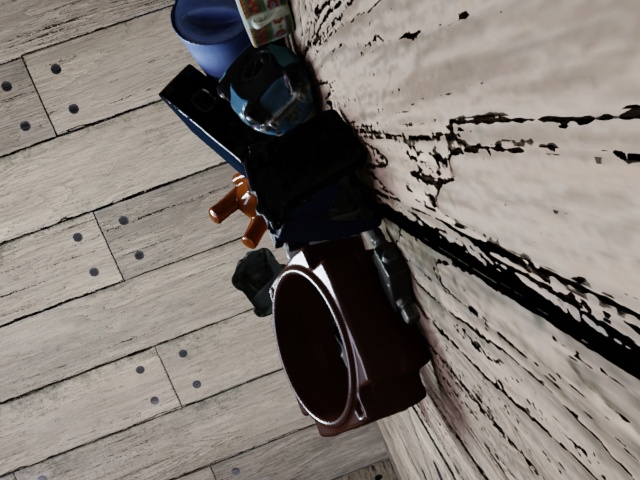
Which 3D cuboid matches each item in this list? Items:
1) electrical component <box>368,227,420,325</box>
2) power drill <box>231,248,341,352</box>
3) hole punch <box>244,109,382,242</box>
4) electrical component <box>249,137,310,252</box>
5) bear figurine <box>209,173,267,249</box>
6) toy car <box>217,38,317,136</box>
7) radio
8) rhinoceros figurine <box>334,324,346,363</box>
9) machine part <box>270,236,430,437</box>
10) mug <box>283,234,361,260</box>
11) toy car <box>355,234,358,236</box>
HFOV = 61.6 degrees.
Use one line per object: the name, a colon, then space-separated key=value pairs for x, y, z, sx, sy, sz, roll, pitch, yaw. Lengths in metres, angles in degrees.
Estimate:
electrical component: x=0.071 y=0.034 z=0.517 sx=0.063 sy=0.021 sz=0.094 roll=73 pitch=176 yaw=-46
power drill: x=-0.030 y=0.104 z=0.821 sx=0.232 sy=0.086 sz=0.207 roll=46 pitch=-174 yaw=35
hole punch: x=-0.007 y=-0.052 z=0.536 sx=0.092 sy=0.116 sz=0.142 roll=61 pitch=-176 yaw=-44
electrical component: x=-0.047 y=-0.055 z=0.688 sx=0.115 sy=0.058 sz=0.134 roll=-117 pitch=14 yaw=-63
bear figurine: x=-0.113 y=-0.083 z=0.958 sx=0.120 sy=0.132 sz=0.196 roll=38 pitch=158 yaw=-3
toy car: x=-0.052 y=-0.183 z=0.684 sx=0.102 sy=0.109 sz=0.162 roll=37 pitch=-169 yaw=-47
radio: x=-0.136 y=-0.164 z=0.821 sx=0.230 sy=0.073 sz=0.131 roll=39 pitch=174 yaw=25
rhinoceros figurine: x=0.065 y=0.175 z=0.758 sx=0.073 sy=0.112 sz=0.190 roll=-118 pitch=16 yaw=-57
machine part: x=0.020 y=0.113 z=0.621 sx=0.201 sy=0.087 sz=0.201 roll=-49 pitch=57 yaw=54
mug: x=-0.002 y=-0.002 z=0.776 sx=0.080 sy=0.107 sz=0.110 roll=79 pitch=169 yaw=-64
toy car: x=0.007 y=-0.058 z=0.714 sx=0.202 sy=0.056 sz=0.073 roll=-116 pitch=6 yaw=-65
